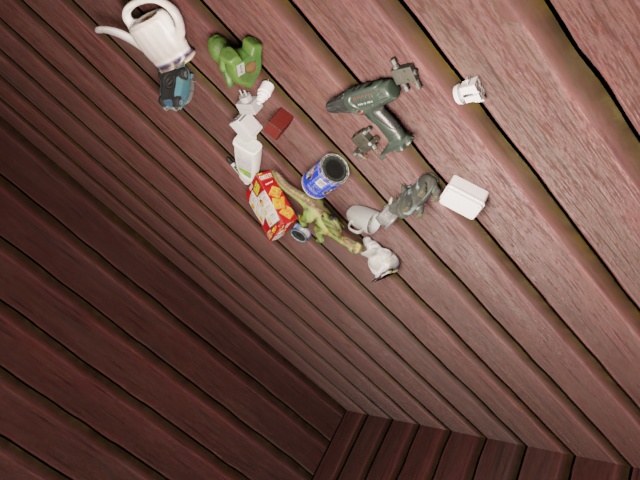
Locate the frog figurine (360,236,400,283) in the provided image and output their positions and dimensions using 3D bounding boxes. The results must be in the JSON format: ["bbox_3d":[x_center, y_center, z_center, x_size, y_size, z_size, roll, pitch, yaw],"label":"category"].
[{"bbox_3d":[0.212,0.058,1.871,0.135,0.123,0.161,114,135,-69],"label":"frog figurine"}]

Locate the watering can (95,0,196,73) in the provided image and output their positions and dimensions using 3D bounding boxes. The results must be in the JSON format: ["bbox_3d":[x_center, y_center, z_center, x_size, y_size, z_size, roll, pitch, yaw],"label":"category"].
[{"bbox_3d":[-0.518,-0.609,1.556,0.347,0.106,0.220,-3,135,37],"label":"watering can"}]

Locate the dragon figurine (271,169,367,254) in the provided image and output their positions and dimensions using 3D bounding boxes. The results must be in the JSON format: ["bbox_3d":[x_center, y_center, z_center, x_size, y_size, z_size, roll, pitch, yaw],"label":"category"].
[{"bbox_3d":[0.005,-0.087,1.733,0.406,0.123,0.244,44,169,-23],"label":"dragon figurine"}]
